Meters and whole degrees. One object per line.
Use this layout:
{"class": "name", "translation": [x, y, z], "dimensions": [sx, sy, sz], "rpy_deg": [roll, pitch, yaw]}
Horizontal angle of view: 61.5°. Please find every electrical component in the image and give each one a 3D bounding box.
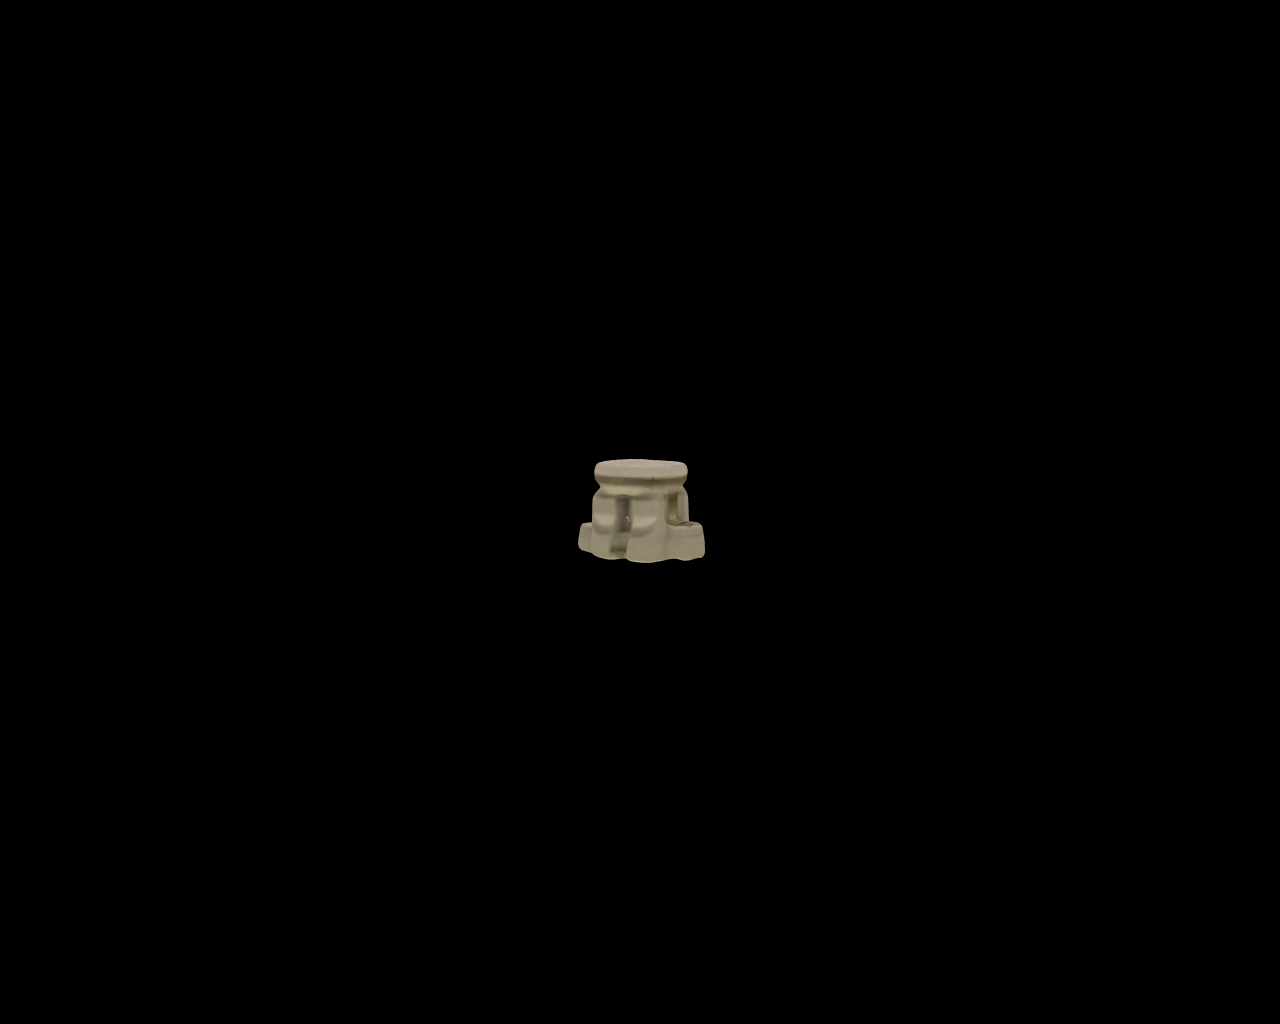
{"class": "electrical component", "translation": [0.001, -0.003, 0.650], "dimensions": [0.078, 0.057, 0.058], "rpy_deg": [4, 8, 29]}
